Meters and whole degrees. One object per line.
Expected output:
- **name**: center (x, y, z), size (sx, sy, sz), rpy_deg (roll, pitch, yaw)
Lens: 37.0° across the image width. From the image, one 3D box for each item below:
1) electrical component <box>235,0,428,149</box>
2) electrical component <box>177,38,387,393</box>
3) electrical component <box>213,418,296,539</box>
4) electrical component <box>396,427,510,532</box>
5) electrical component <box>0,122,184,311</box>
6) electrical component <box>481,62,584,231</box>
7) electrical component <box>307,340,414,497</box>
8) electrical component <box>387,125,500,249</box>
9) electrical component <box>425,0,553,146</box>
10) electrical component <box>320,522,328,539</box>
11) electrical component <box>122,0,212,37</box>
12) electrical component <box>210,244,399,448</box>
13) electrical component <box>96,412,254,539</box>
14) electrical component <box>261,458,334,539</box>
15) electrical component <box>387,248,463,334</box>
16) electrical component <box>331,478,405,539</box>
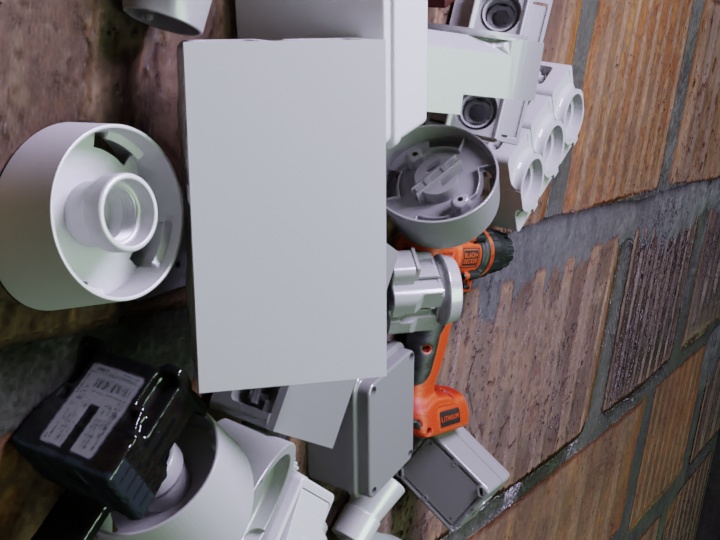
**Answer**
- **electrical component**: center (-0.017, -0.139, 0.657), size (0.056, 0.109, 0.108), rpy_deg (-40, 136, -51)
- **electrical component**: center (-0.044, -0.034, 0.601), size (0.105, 0.060, 0.186), rpy_deg (-4, 104, -14)
- **electrical component**: center (-0.093, 0.148, 0.695), size (0.108, 0.060, 0.108), rpy_deg (-61, 168, -22)
- **electrical component**: center (0.083, 0.185, 1.013), size (0.061, 0.096, 0.061), rpy_deg (-54, 161, 26)
- **electrical component**: center (-0.141, -0.028, 0.558), size (0.099, 0.064, 0.099), rpy_deg (0, 90, -55)
- **electrical component**: center (0.156, -0.120, 1.024), size (0.150, 0.062, 0.089), rpy_deg (-54, 145, -33)
- **electrical component**: center (0.002, 0.116, 0.863), size (0.078, 0.057, 0.113), rpy_deg (-36, 133, -50)
- **electrical component**: center (0.061, -0.067, 0.846), size (0.099, 0.099, 0.064), rpy_deg (-65, 156, -19)
- **electrical component**: center (0.109, -0.171, 0.906), size (0.063, 0.079, 0.121), rpy_deg (-5, 109, -80)
- **electrical component**: center (-0.045, 0.205, 0.837), size (0.048, 0.048, 0.062), rpy_deg (76, 30, -42)
- **electrical component**: center (-0.103, -0.170, 0.554), size (0.079, 0.044, 0.077), rpy_deg (18, 87, -62)
- **electrical component**: center (-0.040, 0.038, 0.748), size (0.089, 0.062, 0.150), rpy_deg (33, 74, -60)
- **electrical component**: center (-0.113, 0.128, 0.624), size (0.099, 0.099, 0.064), rpy_deg (-57, 141, -30)
- **electrical component**: center (-0.060, 0.180, 0.779), size (0.096, 0.061, 0.061), rpy_deg (-67, 151, -15)
- **electrical component**: center (0.046, 0.017, 0.851), size (0.078, 0.057, 0.058), rpy_deg (101, -20, -47)
- **electrical component**: center (0.004, 0.208, 0.930), size (0.065, 0.044, 0.044), rpy_deg (-58, 148, -20)
